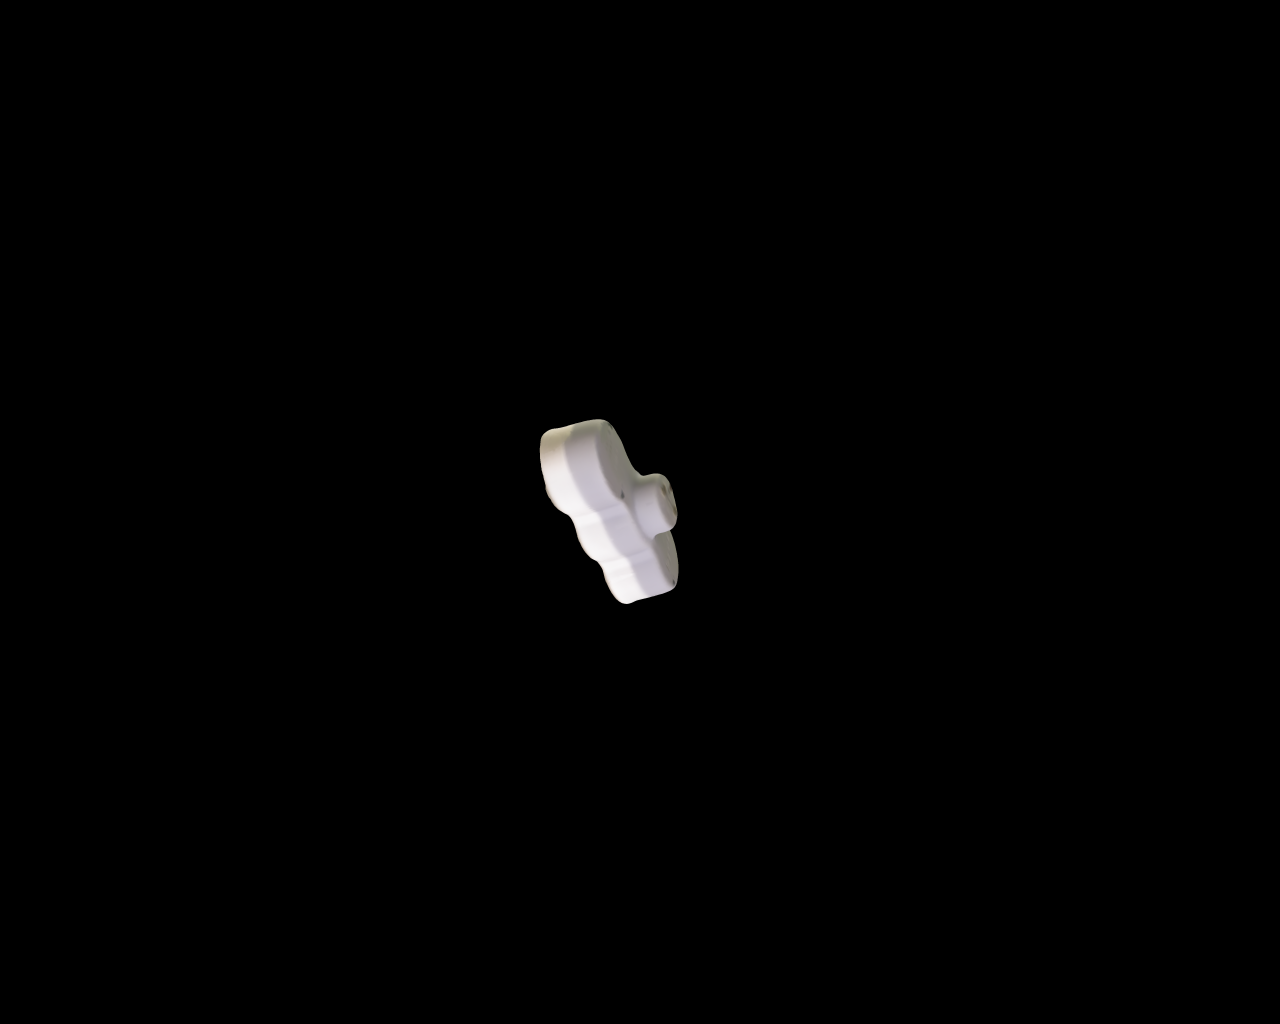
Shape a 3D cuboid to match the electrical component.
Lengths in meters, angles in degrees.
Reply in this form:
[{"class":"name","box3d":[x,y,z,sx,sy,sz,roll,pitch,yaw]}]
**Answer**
[{"class":"electrical component","box3d":[0.001,-0.003,0.650,0.074,0.052,0.138,-15,-46,15]}]
